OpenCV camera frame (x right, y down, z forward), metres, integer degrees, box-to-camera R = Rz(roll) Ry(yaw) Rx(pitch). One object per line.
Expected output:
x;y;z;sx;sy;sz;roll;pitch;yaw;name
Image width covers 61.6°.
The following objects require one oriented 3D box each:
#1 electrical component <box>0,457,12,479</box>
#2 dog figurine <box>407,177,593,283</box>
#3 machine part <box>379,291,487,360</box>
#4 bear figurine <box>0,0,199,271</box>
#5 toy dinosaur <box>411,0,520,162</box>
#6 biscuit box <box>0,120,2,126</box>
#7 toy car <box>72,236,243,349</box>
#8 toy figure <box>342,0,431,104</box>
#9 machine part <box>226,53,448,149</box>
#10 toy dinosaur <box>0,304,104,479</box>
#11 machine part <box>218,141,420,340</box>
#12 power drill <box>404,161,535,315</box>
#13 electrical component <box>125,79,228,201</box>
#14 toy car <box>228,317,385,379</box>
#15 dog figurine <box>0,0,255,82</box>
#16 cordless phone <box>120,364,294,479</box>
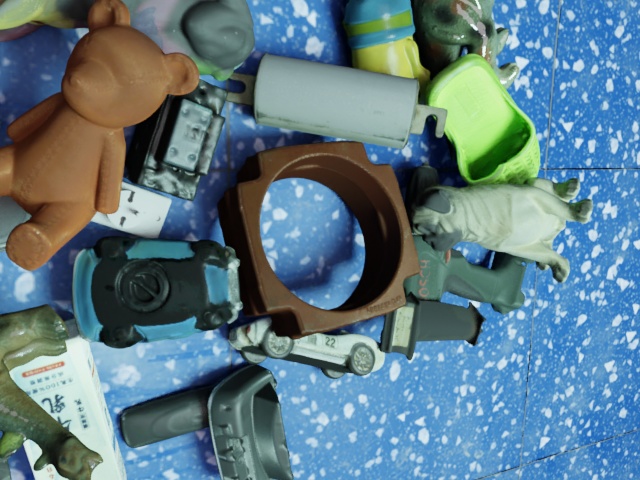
-0.353;0.232;0.524;0.102;0.078;0.045;-15;82;-28;electrical component
0.207;-0.037;0.663;0.191;0.172;0.121;14;100;8;dog figurine
0.141;0.107;0.679;0.139;0.039;0.084;1;95;-18;machine part
-0.200;-0.090;0.439;0.120;0.132;0.196;42;116;-5;bear figurine
0.178;-0.314;0.653;0.192;0.131;0.404;20;98;-11;toy dinosaur
-0.335;-0.181;0.436;0.059;0.063;0.202;-24;95;-20;biscuit box
-0.162;0.047;0.556;0.162;0.103;0.109;-6;90;-8;toy car
0.071;-0.225;0.633;0.089;0.082;0.180;-18;115;-2;toy figure
0.017;-0.151;0.584;0.243;0.079;0.079;10;96;2;machine part
-0.370;0.057;0.411;0.472;0.105;0.198;33;51;6;toy dinosaur
-0.001;-0.002;0.602;0.201;0.087;0.201;-11;83;-30;machine part
0.194;0.023;0.734;0.207;0.086;0.231;7;98;-30;power drill
-0.142;-0.101;0.523;0.058;0.134;0.114;15;90;-30;electrical component
-0.014;0.130;0.655;0.201;0.073;0.056;18;65;-26;toy car
-0.192;-0.212;0.500;0.219;0.109;0.191;-30;113;-13;dog figurine
-0.130;0.238;0.632;0.184;0.089;0.146;-11;105;-12;cordless phone
